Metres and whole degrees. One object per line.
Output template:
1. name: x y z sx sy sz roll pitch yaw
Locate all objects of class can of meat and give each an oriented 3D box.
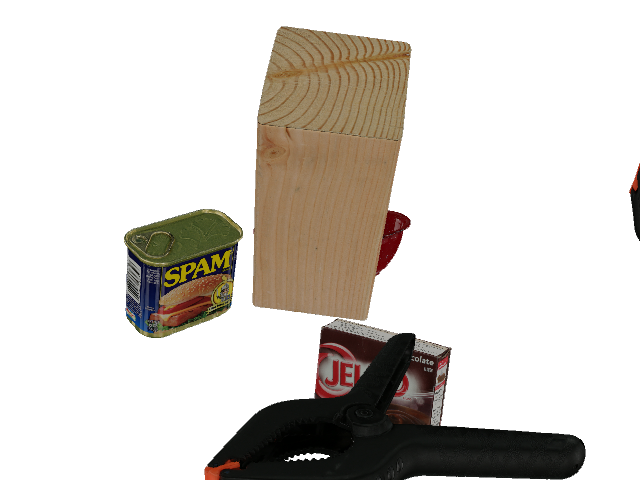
1. can of meat: -0.122 0.030 0.940 0.101 0.084 0.058 -19 42 -35

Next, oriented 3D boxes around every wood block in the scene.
1. wood block: 0.003 -0.040 0.752 0.091 0.090 0.206 8 -37 1

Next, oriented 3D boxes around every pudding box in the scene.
1. pudding box: 0.052 0.124 0.924 0.114 0.090 0.039 12 17 23

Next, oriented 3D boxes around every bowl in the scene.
1. bowl: 0.014 0.009 1.094 0.162 0.055 0.162 -4 13 1

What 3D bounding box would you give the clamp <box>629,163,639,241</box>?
1. clamp: 0.271 0.008 0.696 0.120 0.039 0.171 -4 46 -22

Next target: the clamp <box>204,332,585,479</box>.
1. clamp: 0.023 0.110 0.620 0.209 0.036 0.165 -9 24 -26
